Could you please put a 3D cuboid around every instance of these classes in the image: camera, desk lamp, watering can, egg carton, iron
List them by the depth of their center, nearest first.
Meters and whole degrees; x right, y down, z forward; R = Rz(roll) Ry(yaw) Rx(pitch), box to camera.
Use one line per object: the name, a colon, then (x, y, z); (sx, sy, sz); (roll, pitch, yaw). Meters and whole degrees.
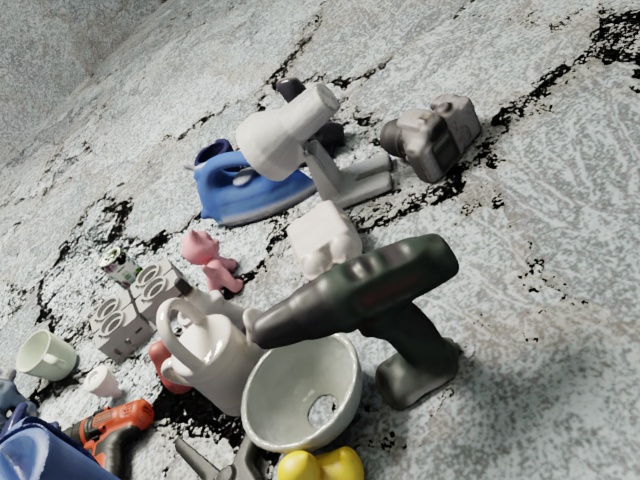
watering can: (-0.145, 0.146, 0.780); (0.173, 0.195, 0.100); (-38, 36, -2)
egg carton: (0.008, 0.003, 0.918); (0.107, 0.070, 0.150); (-34, 36, 4)
camera: (0.172, -0.185, 0.966); (0.143, 0.101, 0.136); (-48, 38, -15)
desk lamp: (-0.009, -0.156, 0.985); (0.203, 0.214, 0.118); (-20, 39, 21)
iron: (-0.141, -0.124, 1.118); (0.257, 0.142, 0.118); (-12, 43, 29)

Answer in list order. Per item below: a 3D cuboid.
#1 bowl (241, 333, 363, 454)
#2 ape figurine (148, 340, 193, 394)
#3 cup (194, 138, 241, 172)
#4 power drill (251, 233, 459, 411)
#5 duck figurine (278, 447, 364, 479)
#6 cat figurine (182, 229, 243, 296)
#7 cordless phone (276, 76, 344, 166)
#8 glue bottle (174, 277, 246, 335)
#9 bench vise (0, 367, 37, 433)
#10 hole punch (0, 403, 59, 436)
bowl: (-0.011, 0.197, 0.716); (0.167, 0.075, 0.167); (-22, 39, 19)
ape figurine: (-0.226, 0.188, 0.886); (0.077, 0.092, 0.076); (3, 52, 41)
cup: (-0.218, -0.150, 1.249); (0.091, 0.095, 0.118); (-2, 48, 38)
power drill: (0.066, 0.100, 0.647); (0.229, 0.209, 0.075); (-35, 36, 3)
duck figurine: (-0.008, 0.262, 0.633); (0.104, 0.086, 0.077); (-38, 36, -2)
cat figurine: (-0.202, 0.033, 1.015); (0.067, 0.118, 0.127); (-35, 36, 2)
cordless phone: (-0.051, -0.242, 1.138); (0.147, 0.186, 0.094); (-9, 44, 32)
glue bottle: (-0.156, 0.110, 0.846); (0.078, 0.174, 0.037); (-43, 37, -8)
bench vise: (-0.618, 0.302, 0.971); (0.121, 0.220, 0.207); (-20, 39, 21)
hole punch: (-0.506, 0.342, 0.946); (0.101, 0.091, 0.108); (-27, 37, 13)
